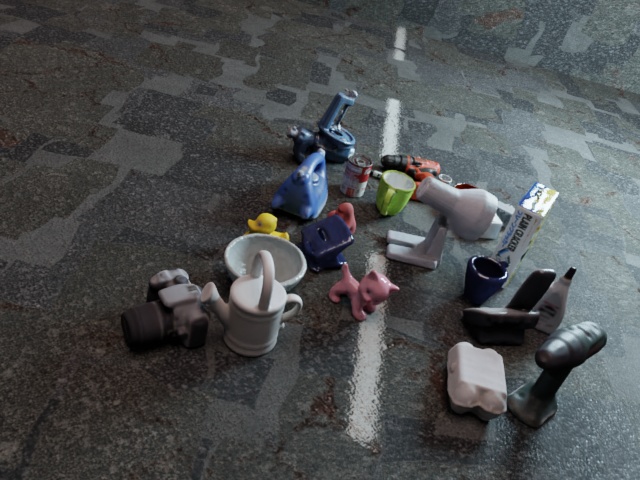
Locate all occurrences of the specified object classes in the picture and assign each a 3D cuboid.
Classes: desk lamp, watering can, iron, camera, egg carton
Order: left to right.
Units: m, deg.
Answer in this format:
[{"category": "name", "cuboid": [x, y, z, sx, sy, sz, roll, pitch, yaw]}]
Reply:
[{"category": "camera", "cuboid": [-0.277, 0.120, 1.003, 0.137, 0.101, 0.142, -13, 44, -33]}, {"category": "watering can", "cuboid": [-0.117, 0.106, 1.002, 0.173, 0.194, 0.100, -14, 45, -34]}, {"category": "iron", "cuboid": [-0.027, -0.160, 1.435, 0.118, 0.141, 0.258, 20, 36, 7]}, {"category": "desk lamp", "cuboid": [0.279, -0.040, 1.328, 0.203, 0.213, 0.118, 12, 36, -4]}, {"category": "egg carton", "cuboid": [0.286, 0.257, 1.058, 0.107, 0.069, 0.150, 15, 36, -1]}]

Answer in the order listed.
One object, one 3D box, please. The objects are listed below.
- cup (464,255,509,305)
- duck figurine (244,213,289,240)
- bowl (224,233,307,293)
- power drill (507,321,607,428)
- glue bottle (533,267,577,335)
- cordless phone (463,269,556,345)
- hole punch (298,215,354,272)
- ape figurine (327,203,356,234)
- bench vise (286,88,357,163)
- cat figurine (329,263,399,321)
[{"category": "cup", "cuboid": [0.370, 0.093, 1.287, 0.118, 0.095, 0.091, -16, 46, -36]}, {"category": "duck figurine", "cuboid": [-0.116, -0.018, 1.261, 0.105, 0.086, 0.077, 7, 37, -12]}, {"category": "bowl", "cuboid": [-0.115, 0.064, 1.161, 0.167, 0.075, 0.167, 10, 36, -7]}, {"category": "power drill", "cuboid": [0.416, 0.234, 1.019, 0.230, 0.208, 0.075, -19, 48, -38]}, {"category": "glue bottle", "cuboid": [0.503, 0.123, 1.229, 0.078, 0.173, 0.037, 23, 37, 11]}, {"category": "cordless phone", "cuboid": [0.391, 0.123, 1.177, 0.148, 0.185, 0.094, 1, 38, -19]}, {"category": "hole punch", "cuboid": [0.012, 0.005, 1.274, 0.101, 0.091, 0.108, -5, 40, -25]}, {"category": "ape figurine", "cuboid": [0.054, -0.050, 1.361, 0.076, 0.092, 0.077, 7, 37, -11]}, {"category": "bench vise", "cuboid": [0.021, -0.309, 1.586, 0.208, 0.220, 0.121, -16, 46, -36]}, {"category": "cat figurine", "cuboid": [0.090, 0.095, 1.160, 0.127, 0.118, 0.067, 33, 39, 23]}]
